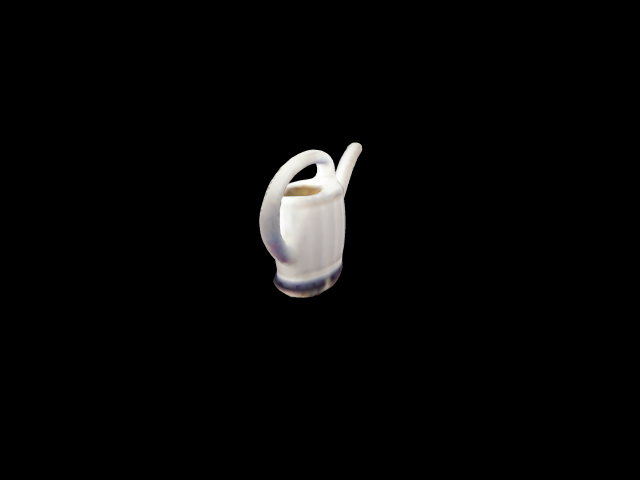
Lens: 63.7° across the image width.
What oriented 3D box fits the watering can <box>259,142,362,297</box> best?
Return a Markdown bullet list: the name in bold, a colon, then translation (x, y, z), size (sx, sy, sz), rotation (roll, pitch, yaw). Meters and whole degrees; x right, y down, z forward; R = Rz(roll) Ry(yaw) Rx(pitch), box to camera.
- **watering can**: translation (0.003, -0.043, 0.850), size (0.104, 0.221, 0.352), rotation (9, 21, 24)
